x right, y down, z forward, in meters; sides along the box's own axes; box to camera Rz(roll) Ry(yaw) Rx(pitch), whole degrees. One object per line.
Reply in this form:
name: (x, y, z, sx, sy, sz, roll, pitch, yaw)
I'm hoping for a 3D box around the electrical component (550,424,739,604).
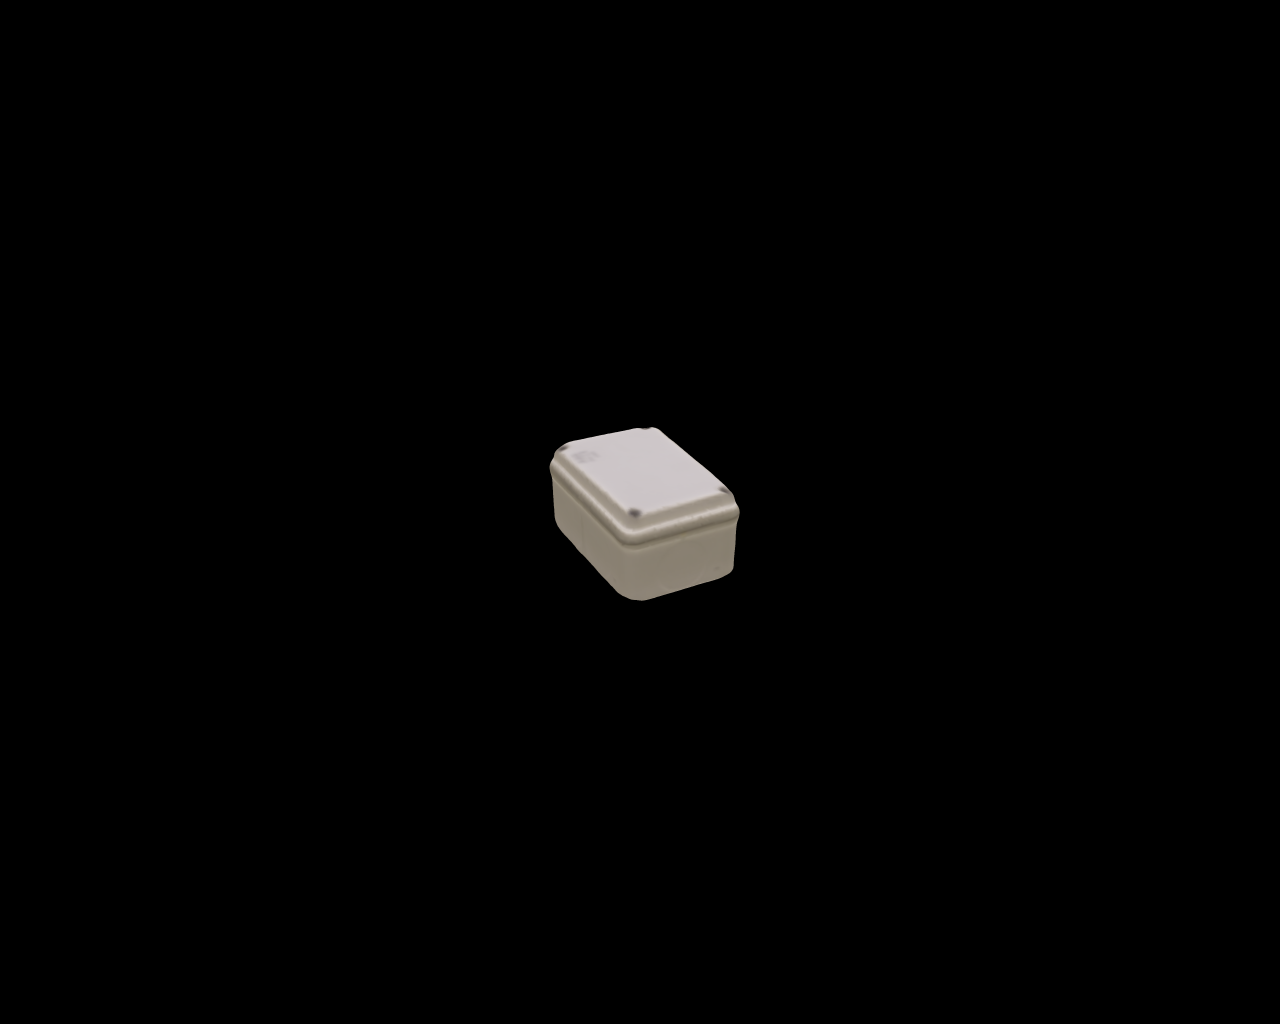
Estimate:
electrical component: (0.001, -0.003, 0.650, 0.078, 0.057, 0.113, -14, 32, -24)
